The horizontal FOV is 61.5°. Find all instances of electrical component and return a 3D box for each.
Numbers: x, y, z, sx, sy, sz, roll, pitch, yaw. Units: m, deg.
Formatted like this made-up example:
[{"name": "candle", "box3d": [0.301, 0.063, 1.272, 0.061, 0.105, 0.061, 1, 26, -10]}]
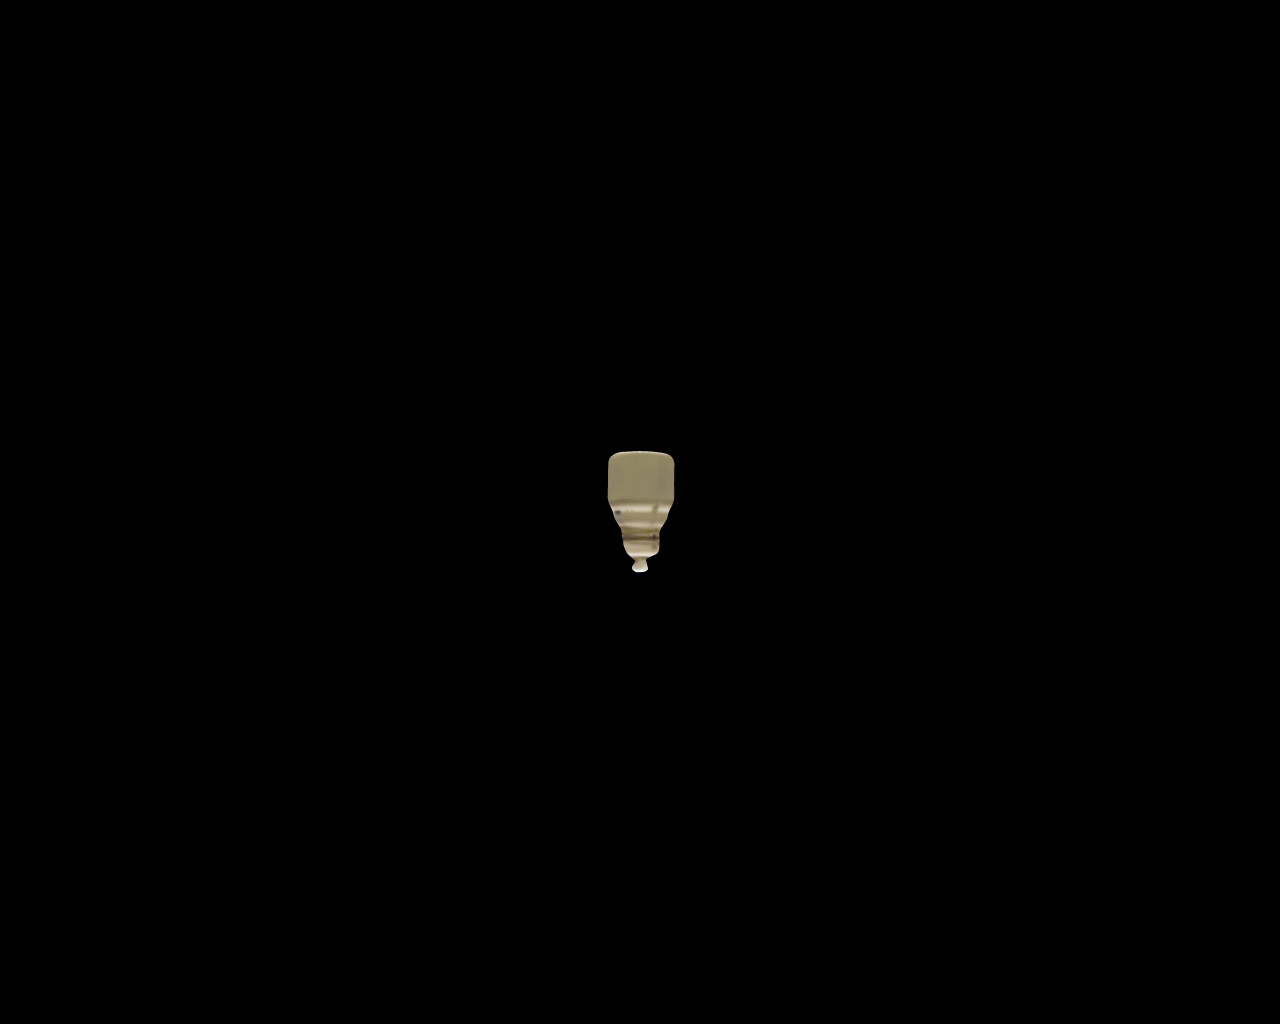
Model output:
[{"name": "electrical component", "box3d": [0.001, -0.003, 0.650, 0.040, 0.078, 0.040, 0, -3, 0]}]
